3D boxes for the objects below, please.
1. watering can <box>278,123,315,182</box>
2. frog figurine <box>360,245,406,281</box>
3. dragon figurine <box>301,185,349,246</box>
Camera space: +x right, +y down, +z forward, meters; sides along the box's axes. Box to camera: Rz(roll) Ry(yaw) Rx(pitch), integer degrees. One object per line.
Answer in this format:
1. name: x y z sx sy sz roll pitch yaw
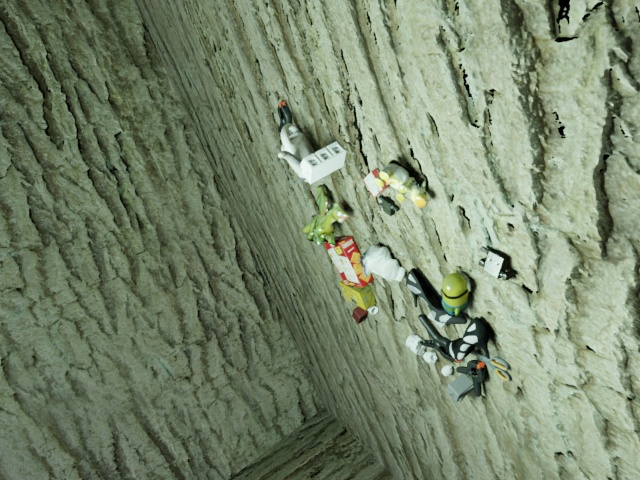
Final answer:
1. watering can: -0.081 -0.308 1.910 0.221 0.103 0.355 55 -160 -24
2. frog figurine: 0.240 0.085 1.896 0.159 0.125 0.134 5 122 21
3. dragon figurine: 0.006 -0.107 2.122 0.413 0.122 0.241 25 109 62
